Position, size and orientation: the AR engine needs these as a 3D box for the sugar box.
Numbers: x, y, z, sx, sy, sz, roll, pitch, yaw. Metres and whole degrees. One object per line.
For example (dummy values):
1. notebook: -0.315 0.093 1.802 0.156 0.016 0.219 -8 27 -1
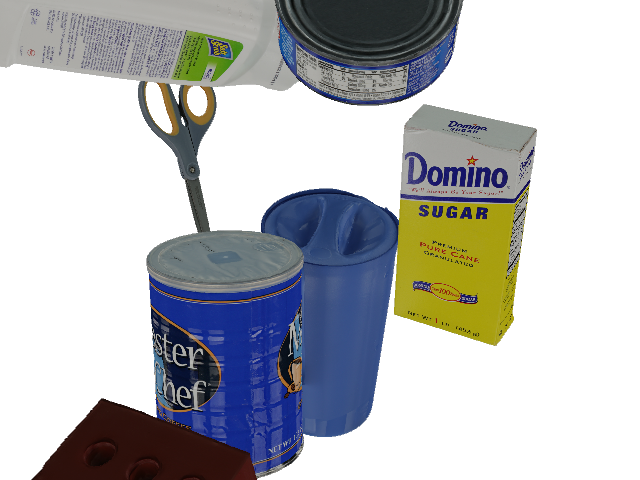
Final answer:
1. sugar box: 0.108 -0.010 0.823 0.093 0.176 0.048 15 38 23

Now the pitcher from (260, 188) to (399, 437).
1. pitcher: -0.001 0.083 1.072 0.149 0.243 0.145 -2 35 -7

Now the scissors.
1. scissors: -0.126 -0.088 1.126 0.096 0.202 0.016 -33 14 -33

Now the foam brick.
1. foam brick: -0.070 0.112 0.446 0.078 0.051 0.053 15 42 23

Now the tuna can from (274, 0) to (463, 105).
1. tuna can: 0.022 -0.105 0.495 0.086 0.086 0.034 0 -30 0

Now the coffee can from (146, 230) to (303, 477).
1. coffee can: -0.062 0.075 0.720 0.103 0.140 0.103 0 19 0

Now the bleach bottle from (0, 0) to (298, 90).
1. bleach bottle: -0.110 -0.152 0.786 0.250 0.068 0.103 10 -28 -15
